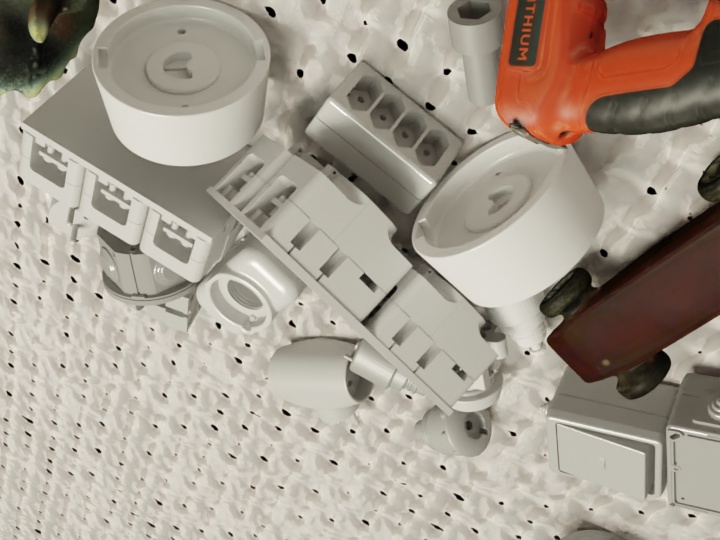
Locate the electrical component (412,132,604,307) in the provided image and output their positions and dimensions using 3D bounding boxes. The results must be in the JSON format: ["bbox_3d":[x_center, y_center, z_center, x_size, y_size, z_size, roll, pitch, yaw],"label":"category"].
[{"bbox_3d":[0.092,-0.026,0.632,0.108,0.108,0.060,-18,124,43],"label":"electrical component"}]

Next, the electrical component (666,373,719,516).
[{"bbox_3d":[0.237,0.109,0.700,0.062,0.061,0.096,9,134,27],"label":"electrical component"}]

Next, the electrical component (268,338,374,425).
[{"bbox_3d":[-0.024,0.097,0.873,0.077,0.043,0.079,-2,129,34],"label":"electrical component"}]

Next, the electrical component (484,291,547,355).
[{"bbox_3d":[0.105,0.025,0.720,0.040,0.040,0.078,-6,126,37],"label":"electrical component"}]

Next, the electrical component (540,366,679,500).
[{"bbox_3d":[0.169,0.112,0.748,0.096,0.061,0.061,10,134,25],"label":"electrical component"}]

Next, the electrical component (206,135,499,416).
[{"bbox_3d":[0.000,0.000,0.692,0.186,0.060,0.105,45,177,-32],"label":"electrical component"}]

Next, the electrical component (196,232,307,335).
[{"bbox_3d":[-0.077,0.006,0.807,0.054,0.059,0.095,44,139,-11],"label":"electrical component"}]

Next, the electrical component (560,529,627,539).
[{"bbox_3d":[0.189,0.255,0.843,0.108,0.108,0.060,24,133,12],"label":"electrical component"}]

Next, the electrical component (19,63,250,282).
[{"bbox_3d":[-0.151,-0.069,0.758,0.150,0.089,0.061,31,140,3],"label":"electrical component"}]

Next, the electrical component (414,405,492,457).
[{"bbox_3d":[0.068,0.123,0.838,0.048,0.048,0.062,50,144,-18],"label":"electrical component"}]

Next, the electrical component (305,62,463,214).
[{"bbox_3d":[0.007,-0.073,0.683,0.083,0.047,0.075,39,139,-4],"label":"electrical component"}]

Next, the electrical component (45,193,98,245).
[{"bbox_3d":[-0.219,-0.054,0.828,0.044,0.079,0.077,-1,136,-5],"label":"electrical component"}]

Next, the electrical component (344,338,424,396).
[{"bbox_3d":[0.029,0.073,0.817,0.078,0.040,0.040,28,139,6],"label":"electrical component"}]

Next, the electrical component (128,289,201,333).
[{"bbox_3d":[-0.160,0.016,0.882,0.055,0.048,0.066,19,138,5],"label":"electrical component"}]

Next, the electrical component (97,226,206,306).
[{"bbox_3d":[-0.161,-0.013,0.828,0.080,0.080,0.051,14,130,22],"label":"electrical component"}]

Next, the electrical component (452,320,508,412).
[{"bbox_3d":[0.078,0.068,0.777,0.066,0.048,0.055,6,125,29],"label":"electrical component"}]

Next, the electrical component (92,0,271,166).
[{"bbox_3d":[-0.110,-0.113,0.679,0.108,0.108,0.060,22,145,13],"label":"electrical component"}]
